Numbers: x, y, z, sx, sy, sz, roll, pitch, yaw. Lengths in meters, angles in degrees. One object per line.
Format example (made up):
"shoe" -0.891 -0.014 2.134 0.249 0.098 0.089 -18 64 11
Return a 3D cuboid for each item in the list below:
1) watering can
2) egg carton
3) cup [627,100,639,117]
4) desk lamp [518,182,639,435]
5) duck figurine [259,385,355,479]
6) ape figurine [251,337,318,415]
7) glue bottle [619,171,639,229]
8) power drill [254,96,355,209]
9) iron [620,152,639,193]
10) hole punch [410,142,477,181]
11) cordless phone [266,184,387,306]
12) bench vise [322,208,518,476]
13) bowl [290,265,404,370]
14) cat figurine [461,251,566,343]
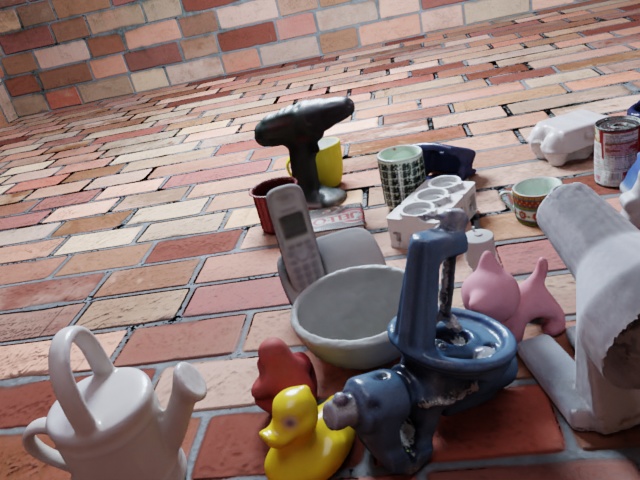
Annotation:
"watering can" -0.197 0.164 0.546 0.173 0.194 0.100 -24 28 -20
"egg carton" 0.474 -0.193 1.072 0.150 0.069 0.107 -17 27 -7
"cup" 0.576 -0.191 0.991 0.091 0.095 0.118 -9 27 10
"desk lamp" 0.252 0.067 0.503 0.118 0.214 0.203 -15 27 -3
"duck figurine" -0.015 0.178 0.555 0.105 0.086 0.077 -32 32 -32
"ape figurine" -0.042 0.145 0.626 0.078 0.092 0.076 -22 28 -17
"glue bottle" 0.387 -0.031 0.678 0.078 0.173 0.037 -9 27 9
"power drill" -0.016 -0.167 1.095 0.228 0.209 0.076 5 32 33
"iron" 0.524 -0.099 0.783 0.119 0.142 0.257 -23 28 -19
"hole punch" 0.232 -0.156 1.089 0.108 0.091 0.101 11 36 40
"cordless phone" 0.007 0.003 0.777 0.148 0.185 0.094 -21 27 -14
"bench vise" 0.098 0.094 0.516 0.121 0.220 0.208 12 36 40
"bowl" 0.052 0.102 0.686 0.167 0.075 0.167 -11 27 6
"cat figurine" 0.209 0.063 0.640 0.128 0.118 0.067 -23 28 -17
